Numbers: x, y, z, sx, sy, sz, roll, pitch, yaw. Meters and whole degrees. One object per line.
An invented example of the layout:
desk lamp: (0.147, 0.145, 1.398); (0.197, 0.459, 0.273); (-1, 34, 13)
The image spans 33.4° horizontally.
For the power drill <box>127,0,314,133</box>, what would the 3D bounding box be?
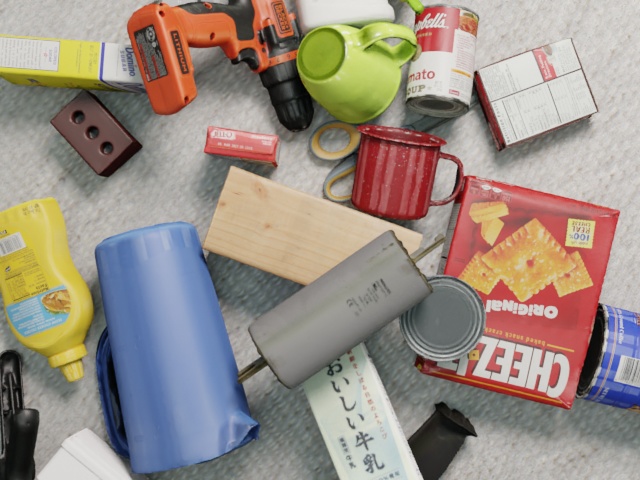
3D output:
power drill: (-0.093, -0.182, 1.078); (0.187, 0.058, 0.184); (-24, 98, -44)

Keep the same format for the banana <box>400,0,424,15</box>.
banana: (0.123, -0.321, 1.124); (0.070, 0.037, 0.197); (26, 77, 18)

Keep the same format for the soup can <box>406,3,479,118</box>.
soup can: (0.127, -0.186, 1.110); (0.068, 0.068, 0.102); (7, 81, 0)

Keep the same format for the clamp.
clamp: (-0.316, 0.227, 1.109); (0.036, 0.165, 0.210); (-1, 113, -21)

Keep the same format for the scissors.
scissors: (0.073, -0.123, 1.143); (0.202, 0.016, 0.096); (-42, 92, 0)

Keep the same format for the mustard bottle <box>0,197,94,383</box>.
mustard bottle: (-0.290, 0.058, 1.122); (0.096, 0.058, 0.191); (-20, 91, 19)

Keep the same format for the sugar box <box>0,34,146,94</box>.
sugar box: (-0.242, -0.180, 1.107); (0.176, 0.093, 0.048); (7, 91, 1)

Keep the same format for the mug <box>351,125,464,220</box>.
mug: (0.089, -0.067, 1.094); (0.117, 0.093, 0.081); (9, 104, -1)

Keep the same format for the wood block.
wood block: (-0.007, 0.002, 1.107); (0.206, 0.091, 0.090); (20, 91, 0)

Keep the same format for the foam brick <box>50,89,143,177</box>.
foam brick: (-0.236, -0.111, 1.127); (0.053, 0.051, 0.078); (-43, 90, 1)

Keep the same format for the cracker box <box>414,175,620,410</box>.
cracker box: (0.204, 0.053, 1.116); (0.164, 0.072, 0.214); (14, 91, 1)

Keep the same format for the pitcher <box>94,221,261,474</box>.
pitcher: (-0.162, 0.112, 1.098); (0.149, 0.145, 0.243); (-13, 86, -12)

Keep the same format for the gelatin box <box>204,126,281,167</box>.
gelatin box: (-0.079, -0.097, 1.108); (0.073, 0.089, 0.030); (8, 90, 0)

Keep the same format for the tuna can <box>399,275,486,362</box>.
tuna can: (0.122, 0.077, 1.067); (0.086, 0.033, 0.086); (0, 90, 6)

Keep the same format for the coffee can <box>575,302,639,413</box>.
coffee can: (0.344, 0.131, 1.100); (0.140, 0.103, 0.103); (14, 90, 0)

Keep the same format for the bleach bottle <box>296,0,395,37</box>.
bleach bottle: (0.013, -0.344, 1.122); (0.102, 0.068, 0.251); (-7, 88, -2)

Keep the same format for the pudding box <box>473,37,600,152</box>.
pudding box: (0.226, -0.154, 1.128); (0.113, 0.039, 0.090); (-20, 91, -4)
